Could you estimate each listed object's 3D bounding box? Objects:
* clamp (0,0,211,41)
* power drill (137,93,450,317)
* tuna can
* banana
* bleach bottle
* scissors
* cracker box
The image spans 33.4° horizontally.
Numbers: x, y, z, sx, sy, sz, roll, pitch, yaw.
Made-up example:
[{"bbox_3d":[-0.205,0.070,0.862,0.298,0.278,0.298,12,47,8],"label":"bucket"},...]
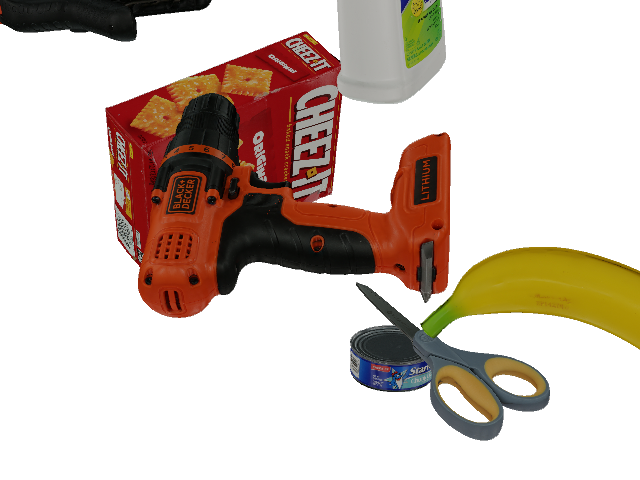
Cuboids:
[{"bbox_3d":[-0.171,-0.181,0.817,0.172,0.039,0.120,13,24,31],"label":"clamp"},{"bbox_3d":[-0.012,-0.029,0.669,0.188,0.184,0.057,-1,-43,7],"label":"power drill"},{"bbox_3d":[0.072,0.117,1.055,0.086,0.034,0.086,1,20,0],"label":"tuna can"},{"bbox_3d":[0.158,0.046,0.575,0.198,0.070,0.037,18,13,14],"label":"banana"},{"bbox_3d":[0.046,-0.237,0.801,0.068,0.251,0.102,13,39,29],"label":"bleach bottle"},{"bbox_3d":[0.101,0.081,0.812,0.096,0.016,0.202,-6,31,-14],"label":"scissors"},{"bbox_3d":[-0.083,-0.077,0.978,0.213,0.164,0.072,-26,54,-27],"label":"cracker box"}]
